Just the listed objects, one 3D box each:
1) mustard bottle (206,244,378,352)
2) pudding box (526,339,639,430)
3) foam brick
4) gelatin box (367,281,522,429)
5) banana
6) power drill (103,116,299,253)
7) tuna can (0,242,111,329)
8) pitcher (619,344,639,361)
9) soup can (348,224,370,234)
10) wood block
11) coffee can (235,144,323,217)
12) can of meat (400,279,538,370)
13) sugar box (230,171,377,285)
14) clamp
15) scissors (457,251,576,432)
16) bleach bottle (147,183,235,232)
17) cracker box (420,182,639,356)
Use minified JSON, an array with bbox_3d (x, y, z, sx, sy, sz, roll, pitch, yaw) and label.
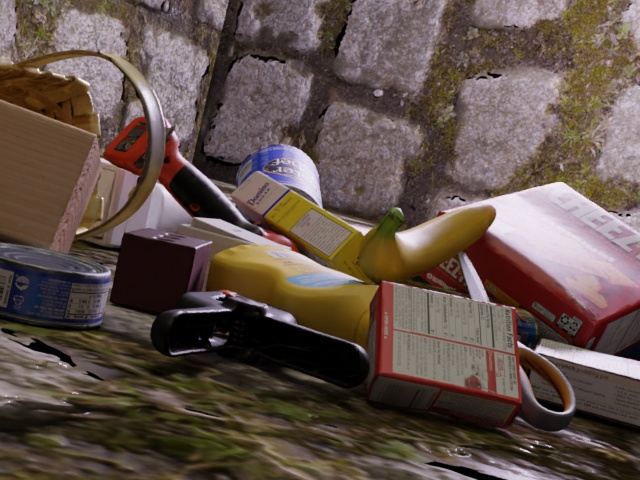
[{"bbox_3d":[0.004,0.048,0.739,0.096,0.058,0.192,10,5,-35],"label":"mustard bottle"},{"bbox_3d":[0.204,0.105,0.761,0.113,0.039,0.090,12,5,15],"label":"pudding box"},{"bbox_3d":[-0.113,0.022,0.766,0.053,0.051,0.078,13,4,2],"label":"foam brick"},{"bbox_3d":[0.074,0.068,0.634,0.089,0.030,0.073,13,45,-8],"label":"gelatin box"},{"bbox_3d":[0.075,0.003,0.787,0.070,0.037,0.197,-34,-11,25],"label":"banana"},{"bbox_3d":[-0.113,-0.034,0.996,0.187,0.057,0.185,43,-12,-21],"label":"power drill"},{"bbox_3d":[-0.170,0.026,0.642,0.086,0.034,0.086,13,4,-1],"label":"tuna can"},{"bbox_3d":[0.336,0.073,1.077,0.243,0.149,0.145,20,-34,36],"label":"pitcher"},{"bbox_3d":[0.048,0.019,1.253,0.102,0.068,0.069,11,4,-39],"label":"soup can"},{"bbox_3d":[-0.265,-0.056,0.734,0.206,0.091,0.090,20,-14,-4],"label":"wood block"},{"bbox_3d":[-0.048,-0.041,1.238,0.102,0.103,0.140,13,23,-9],"label":"coffee can"},{"bbox_3d":[0.106,0.068,0.822,0.102,0.057,0.083,16,3,38],"label":"can of meat"},{"bbox_3d":[-0.007,0.001,1.018,0.176,0.048,0.093,36,-14,48],"label":"sugar box"},{"bbox_3d":[-0.054,0.052,0.634,0.120,0.039,0.172,18,-3,-22],"label":"clamp"},{"bbox_3d":[0.099,0.060,0.716,0.096,0.016,0.202,0,30,-22],"label":"scissors"},{"bbox_3d":[-0.159,-0.027,1.261,0.103,0.068,0.250,15,1,25],"label":"bleach bottle"},{"bbox_3d":[0.210,0.027,0.931,0.164,0.072,0.213,39,33,28],"label":"cracker box"}]
